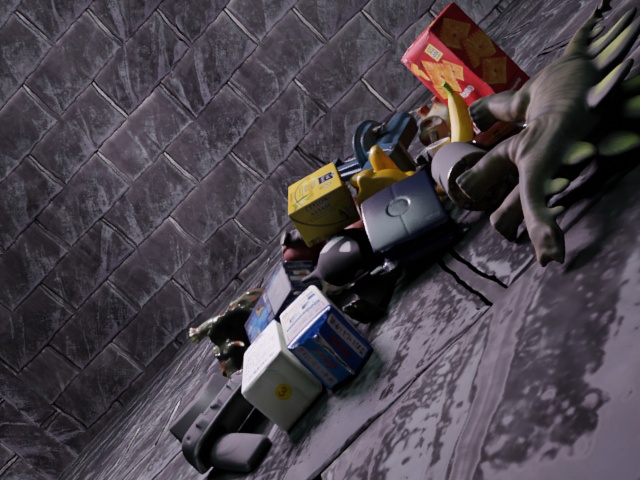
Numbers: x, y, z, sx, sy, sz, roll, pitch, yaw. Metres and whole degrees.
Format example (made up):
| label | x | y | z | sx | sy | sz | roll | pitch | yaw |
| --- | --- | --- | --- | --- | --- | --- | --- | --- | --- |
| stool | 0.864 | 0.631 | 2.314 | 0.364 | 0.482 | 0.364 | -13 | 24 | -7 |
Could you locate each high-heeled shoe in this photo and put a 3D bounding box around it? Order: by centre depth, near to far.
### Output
| label | x | y | z | sx | sy | sz | roll | pitch | yaw |
| --- | --- | --- | --- | --- | --- | --- | --- | --- | --- |
| high-heeled shoe | 0.071 | 0.010 | 0.844 | 0.145 | 0.086 | 0.249 | -29 | 1 | 44 |

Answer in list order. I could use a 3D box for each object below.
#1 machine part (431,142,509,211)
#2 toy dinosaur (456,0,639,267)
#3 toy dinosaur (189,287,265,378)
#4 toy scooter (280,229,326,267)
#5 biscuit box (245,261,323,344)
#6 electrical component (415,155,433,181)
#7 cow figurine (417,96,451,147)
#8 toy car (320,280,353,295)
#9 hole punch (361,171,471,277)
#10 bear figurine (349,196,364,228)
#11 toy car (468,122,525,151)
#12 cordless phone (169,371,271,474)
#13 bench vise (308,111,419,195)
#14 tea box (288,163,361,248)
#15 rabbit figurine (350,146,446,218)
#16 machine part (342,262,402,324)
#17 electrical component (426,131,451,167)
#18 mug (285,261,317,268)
| label | x | y | z | sx | sy | sz | roll | pitch | yaw |
| --- | --- | --- | --- | --- | --- | --- | --- | --- | --- |
| machine part | 0.201 | -0.092 | 0.739 | 0.079 | 0.079 | 0.243 | -45 | 6 | 14 |
| toy dinosaur | 0.267 | -0.145 | 0.575 | 0.198 | 0.105 | 0.471 | -30 | 25 | 41 |
| toy dinosaur | -0.162 | 0.176 | 1.259 | 0.192 | 0.131 | 0.405 | -29 | 10 | 27 |
| toy scooter | -0.002 | -0.003 | 1.014 | 0.184 | 0.135 | 0.075 | -10 | 62 | 20 |
| biscuit box | -0.068 | 0.120 | 0.936 | 0.063 | 0.059 | 0.202 | -1 | -39 | -32 |
| electrical component | 0.197 | -0.128 | 1.085 | 0.102 | 0.045 | 0.078 | -54 | 9 | -23 |
| cow figurine | 0.259 | -0.229 | 1.079 | 0.195 | 0.127 | 0.085 | -34 | -3 | -43 |
| toy car | 0.001 | 0.081 | 0.989 | 0.073 | 0.056 | 0.202 | -20 | -3 | -18 |
| hole punch | 0.118 | -0.025 | 0.724 | 0.142 | 0.092 | 0.116 | -25 | 15 | 14 |
| bear figurine | 0.054 | -0.038 | 1.110 | 0.196 | 0.132 | 0.120 | -49 | 5 | 37 |
| toy car | 0.284 | -0.171 | 0.790 | 0.089 | 0.053 | 0.202 | -37 | 0 | -19 |
| cordless phone | -0.111 | 0.249 | 0.740 | 0.184 | 0.088 | 0.146 | -20 | 25 | 50 |
| bench vise | 0.090 | -0.148 | 1.053 | 0.241 | 0.128 | 0.223 | -10 | 51 | 48 |
| tea box | 0.003 | -0.063 | 0.893 | 0.098 | 0.068 | 0.170 | -30 | 18 | 6 |
| rabbit figurine | 0.124 | -0.070 | 0.885 | 0.173 | 0.162 | 0.121 | -25 | -28 | -58 |
| machine part | 0.072 | 0.070 | 0.751 | 0.084 | 0.039 | 0.139 | -34 | 8 | 24 |
| electrical component | 0.229 | -0.155 | 0.979 | 0.063 | 0.093 | 0.021 | 8 | 39 | 34 |
| mug | -0.025 | 0.048 | 1.207 | 0.107 | 0.109 | 0.081 | -17 | 21 | 51 |
